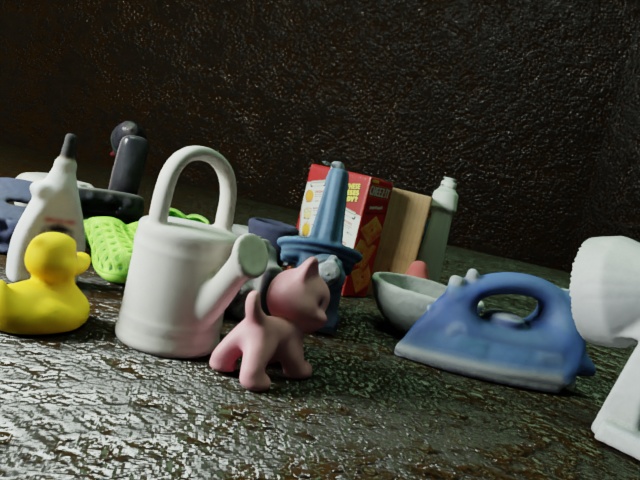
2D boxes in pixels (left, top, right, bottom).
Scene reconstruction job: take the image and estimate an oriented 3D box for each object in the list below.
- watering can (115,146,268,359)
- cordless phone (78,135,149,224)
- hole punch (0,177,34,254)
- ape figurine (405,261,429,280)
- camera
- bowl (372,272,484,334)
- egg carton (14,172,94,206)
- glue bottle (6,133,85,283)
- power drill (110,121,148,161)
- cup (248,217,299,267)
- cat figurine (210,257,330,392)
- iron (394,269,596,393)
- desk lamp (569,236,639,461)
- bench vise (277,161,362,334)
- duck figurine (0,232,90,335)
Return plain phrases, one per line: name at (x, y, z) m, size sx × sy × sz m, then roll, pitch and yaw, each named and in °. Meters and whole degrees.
watering can at (-0.121, 0.008, 0.552) m, size 0.172 × 0.194 × 0.101 m, roll 16°, pitch 6°, yaw 17°
cordless phone at (-0.373, -0.098, 0.991) m, size 0.093 × 0.185 × 0.148 m, roll 19°, pitch 8°, yaw 41°
hole punch at (-0.397, -0.031, 0.768) m, size 0.109 × 0.091 × 0.100 m, roll 10°, pitch 7°, yaw -30°
ape figurine at (0.168, 0.082, 1.007) m, size 0.078 × 0.092 × 0.076 m, roll 13°, pitch 6°, yaw -3°
camera at (-0.130, 0.036, 0.714) m, size 0.137 × 0.101 × 0.142 m, roll 9°, pitch 8°, yaw -39°
bowl at (0.151, 0.104, 0.847) m, size 0.167 × 0.075 × 0.167 m, roll 14°, pitch 6°, yaw -1°
egg carton at (-0.514, -0.087, 1.119) m, size 0.150 × 0.069 × 0.107 m, roll 14°, pitch 6°, yaw 1°
glue bottle at (-0.297, -0.035, 0.645) m, size 0.037 × 0.173 × 0.078 m, roll 19°, pitch 8°, yaw 39°
power drill at (-0.383, -0.127, 1.115) m, size 0.076 × 0.208 × 0.229 m, roll 12°, pitch 7°, yaw -20°
cup at (-0.089, 0.013, 1.038) m, size 0.091 × 0.095 × 0.118 m, roll 15°, pitch 6°, yaw 9°
cat figurine at (-0.035, 0.069, 0.545) m, size 0.067 × 0.118 × 0.128 m, roll 17°, pitch 7°, yaw 29°
iron at (0.231, 0.102, 0.736) m, size 0.259 × 0.141 × 0.118 m, roll 12°, pitch 6°, yaw -16°
desk lamp at (0.350, 0.111, 0.582) m, size 0.118 × 0.213 × 0.202 m, roll 9°, pitch 8°, yaw -40°
bench vise at (0.018, 0.005, 0.769) m, size 0.122 × 0.220 × 0.206 m, roll 11°, pitch 7°, yaw -25°
duck figurine at (-0.252, 0.035, 0.521) m, size 0.077 × 0.086 × 0.105 m, roll 16°, pitch 7°, yaw 23°
